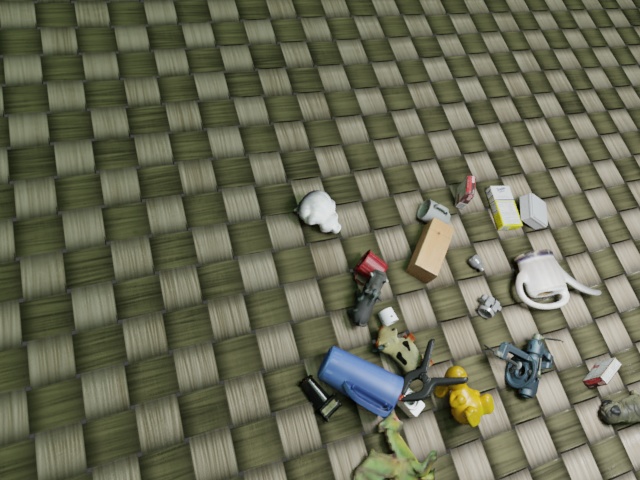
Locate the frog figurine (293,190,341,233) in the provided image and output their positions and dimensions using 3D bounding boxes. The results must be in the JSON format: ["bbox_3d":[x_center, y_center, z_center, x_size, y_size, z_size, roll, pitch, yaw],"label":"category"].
[{"bbox_3d":[0.005,-0.089,1.766,0.161,0.120,0.139,44,43,19],"label":"frog figurine"}]

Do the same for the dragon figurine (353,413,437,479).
[{"bbox_3d":[0.214,0.713,1.479,0.243,0.119,0.419,8,61,7],"label":"dragon figurine"}]

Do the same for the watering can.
[{"bbox_3d":[0.858,0.139,1.899,0.348,0.102,0.228,-6,67,-18],"label":"watering can"}]
